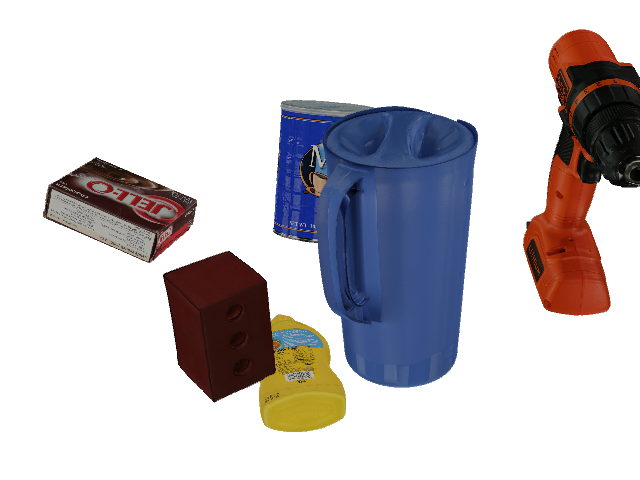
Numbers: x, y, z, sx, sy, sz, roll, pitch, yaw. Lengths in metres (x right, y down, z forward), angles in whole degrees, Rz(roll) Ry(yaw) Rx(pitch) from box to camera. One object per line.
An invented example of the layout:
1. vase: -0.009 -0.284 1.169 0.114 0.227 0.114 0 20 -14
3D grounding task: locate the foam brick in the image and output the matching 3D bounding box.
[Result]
1. foam brick: -0.067 0.056 0.718 0.052 0.078 0.051 -22 35 -26

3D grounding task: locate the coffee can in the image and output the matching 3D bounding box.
1. coffee can: 0.004 -0.076 1.147 0.103 0.140 0.103 4 12 -1

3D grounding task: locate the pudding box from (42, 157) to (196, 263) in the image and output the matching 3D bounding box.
1. pudding box: -0.182 -0.029 0.979 0.113 0.039 0.090 21 24 9

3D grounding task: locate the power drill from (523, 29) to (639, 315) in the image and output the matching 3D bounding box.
1. power drill: 0.197 -0.039 0.784 0.057 0.188 0.184 2 35 -1

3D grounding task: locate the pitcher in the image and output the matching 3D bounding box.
1. pitcher: 0.065 0.013 0.962 0.149 0.243 0.145 -6 29 -5

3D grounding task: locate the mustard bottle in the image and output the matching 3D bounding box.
1. mustard bottle: -0.034 0.145 1.261 0.096 0.058 0.192 -7 30 -8
